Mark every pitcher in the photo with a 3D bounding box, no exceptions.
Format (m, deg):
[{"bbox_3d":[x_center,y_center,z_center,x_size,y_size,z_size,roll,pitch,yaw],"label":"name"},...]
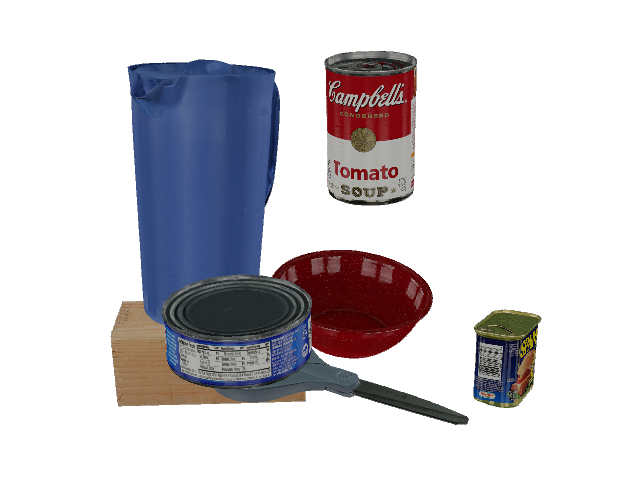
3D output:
[{"bbox_3d":[-0.104,-0.047,1.002,0.149,0.243,0.145,-1,15,-11],"label":"pitcher"}]

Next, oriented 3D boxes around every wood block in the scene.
[{"bbox_3d":[-0.120,0.123,1.186,0.206,0.091,0.090,-1,23,-1],"label":"wood block"}]

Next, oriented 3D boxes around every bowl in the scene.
[{"bbox_3d":[0.029,0.070,1.068,0.162,0.055,0.162,4,28,-2],"label":"bowl"}]

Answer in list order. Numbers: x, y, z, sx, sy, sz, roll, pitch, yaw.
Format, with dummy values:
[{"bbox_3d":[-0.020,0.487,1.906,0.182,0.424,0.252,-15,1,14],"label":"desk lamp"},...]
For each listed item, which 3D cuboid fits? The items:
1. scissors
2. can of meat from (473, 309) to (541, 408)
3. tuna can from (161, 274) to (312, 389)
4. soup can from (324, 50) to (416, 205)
[{"bbox_3d":[0.001,0.113,0.799,0.202,0.016,0.096,25,39,32],"label":"scissors"},{"bbox_3d":[0.207,0.131,1.192,0.058,0.084,0.102,8,13,25],"label":"can of meat"},{"bbox_3d":[-0.047,0.051,0.613,0.086,0.034,0.086,-1,21,0],"label":"tuna can"},{"bbox_3d":[0.037,-0.085,0.798,0.068,0.102,0.068,-1,22,0],"label":"soup can"}]
